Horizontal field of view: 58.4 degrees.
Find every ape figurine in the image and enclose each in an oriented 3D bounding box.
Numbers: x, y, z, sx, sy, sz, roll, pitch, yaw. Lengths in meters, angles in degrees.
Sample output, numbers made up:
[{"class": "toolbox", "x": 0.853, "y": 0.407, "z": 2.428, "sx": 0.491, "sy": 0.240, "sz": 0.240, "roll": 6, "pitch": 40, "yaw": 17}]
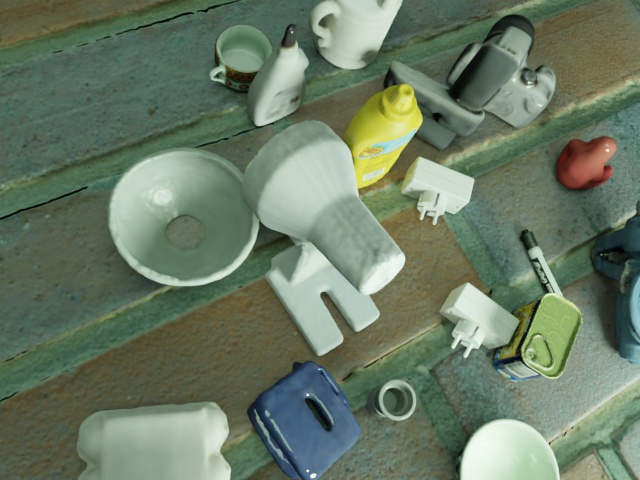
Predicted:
[{"class": "ape figurine", "x": 0.389, "y": -0.117, "z": 0.822, "sx": 0.076, "sy": 0.092, "sz": 0.078, "roll": -27, "pitch": 79, "yaw": -20}]

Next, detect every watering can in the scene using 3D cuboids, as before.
[{"class": "watering can", "x": 0.063, "y": -0.331, "z": 0.763, "sx": 0.101, "sy": 0.194, "sz": 0.173, "roll": 36, "pitch": 67, "yaw": 1}]

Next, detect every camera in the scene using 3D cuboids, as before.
[{"class": "camera", "x": 0.284, "y": -0.264, "z": 0.843, "sx": 0.143, "sy": 0.100, "sz": 0.137, "roll": 32, "pitch": 67, "yaw": -1}]

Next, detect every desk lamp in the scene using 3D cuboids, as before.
[{"class": "desk lamp", "x": 0.006, "y": 0.002, "z": 0.625, "sx": 0.118, "sy": 0.213, "sz": 0.203, "roll": -31, "pitch": 81, "yaw": -21}]

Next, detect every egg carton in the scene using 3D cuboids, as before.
[{"class": "egg carton", "x": -0.168, "y": 0.225, "z": 0.586, "sx": 0.150, "sy": 0.069, "sz": 0.107, "roll": -2, "pitch": 72, "yaw": -14}]

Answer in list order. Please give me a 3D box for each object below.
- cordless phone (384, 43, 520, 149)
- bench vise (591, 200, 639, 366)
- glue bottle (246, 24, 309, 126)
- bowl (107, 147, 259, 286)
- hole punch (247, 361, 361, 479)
[{"class": "cordless phone", "x": 0.168, "y": -0.216, "z": 0.753, "sx": 0.147, "sy": 0.185, "sz": 0.094, "roll": 25, "pitch": 68, "yaw": -4}, {"class": "bench vise", "x": 0.431, "y": 0.041, "z": 0.710, "sx": 0.122, "sy": 0.219, "sz": 0.207, "roll": -13, "pitch": 75, "yaw": -17}, {"class": "glue bottle", "x": -0.047, "y": -0.206, "z": 0.706, "sx": 0.078, "sy": 0.173, "sz": 0.037, "roll": -27, "pitch": 79, "yaw": -20}, {"class": "bowl", "x": -0.156, "y": -0.019, "z": 0.669, "sx": 0.167, "sy": 0.074, "sz": 0.167, "roll": 4, "pitch": 71, "yaw": -12}, {"class": "hole punch", "x": -0.015, "y": 0.192, "z": 0.622, "sx": 0.101, "sy": 0.091, "sz": 0.108, "roll": -33, "pitch": 82, "yaw": -21}]
